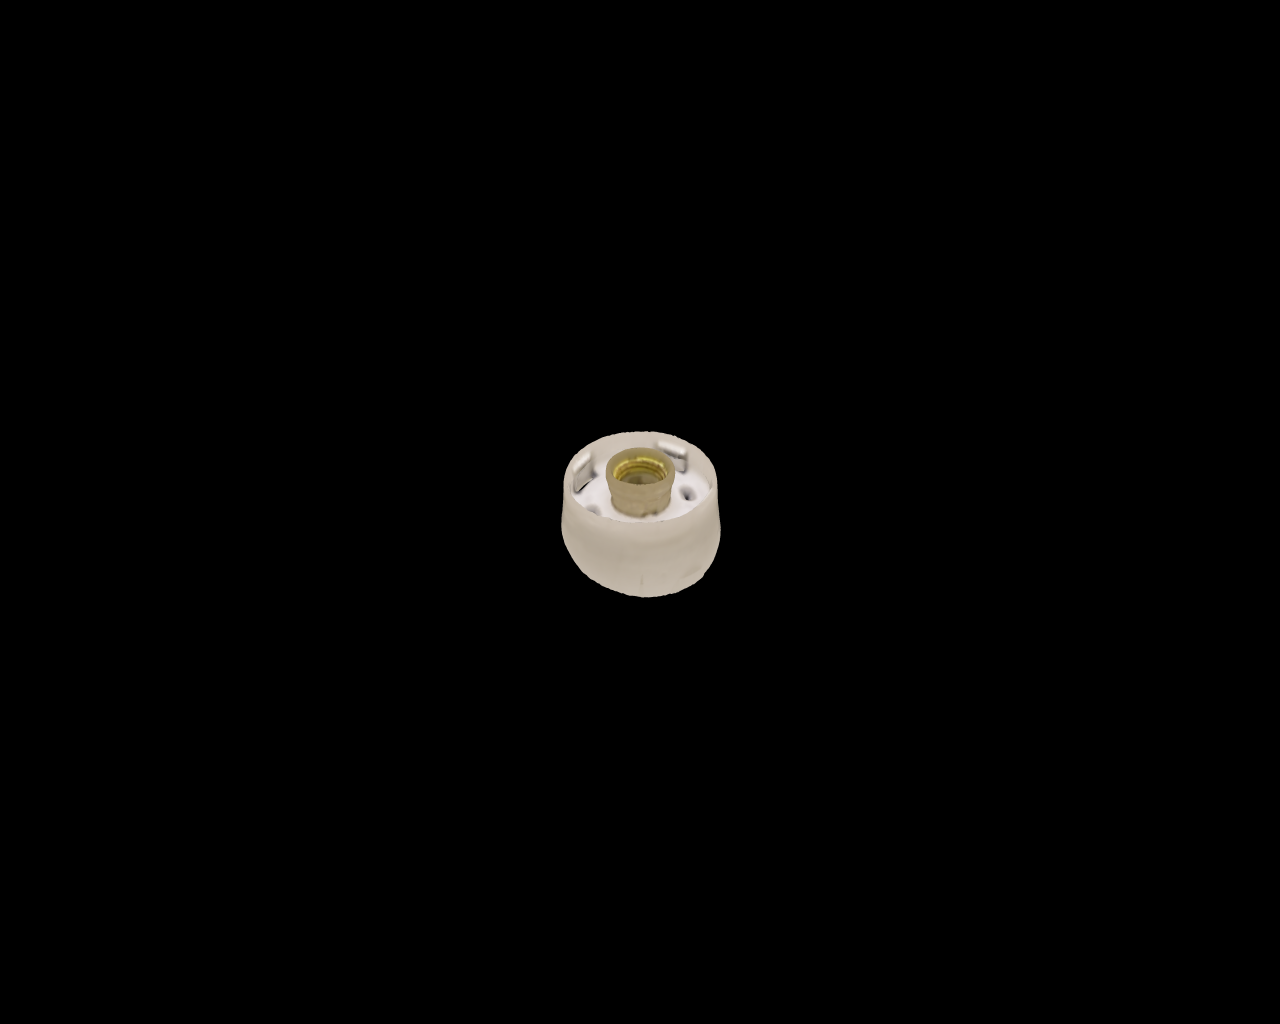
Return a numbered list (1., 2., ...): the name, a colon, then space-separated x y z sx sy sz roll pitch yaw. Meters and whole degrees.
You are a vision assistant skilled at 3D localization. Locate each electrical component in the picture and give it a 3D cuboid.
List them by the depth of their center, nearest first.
1. electrical component: 0.001 -0.003 0.650 0.099 0.064 0.099 0 40 0
